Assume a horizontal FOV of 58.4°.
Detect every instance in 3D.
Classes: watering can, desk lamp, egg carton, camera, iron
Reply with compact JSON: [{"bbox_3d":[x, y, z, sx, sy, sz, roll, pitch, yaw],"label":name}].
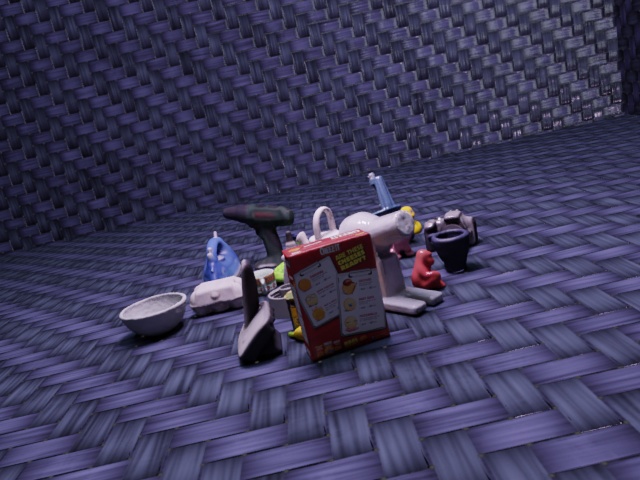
[{"bbox_3d":[0.013,0.006,1.562,0.172,0.194,0.101,-9,14,14],"label":"watering can"},{"bbox_3d":[0.151,0.039,1.257,0.118,0.214,0.202,-23,17,-38],"label":"desk lamp"},{"bbox_3d":[-0.267,0.147,1.512,0.150,0.069,0.107,-13,13,0],"label":"egg carton"},{"bbox_3d":[0.348,-0.020,1.563,0.142,0.101,0.137,-7,15,25],"label":"camera"},{"bbox_3d":[-0.316,0.064,1.748,0.118,0.141,0.258,-13,13,-1],"label":"iron"}]

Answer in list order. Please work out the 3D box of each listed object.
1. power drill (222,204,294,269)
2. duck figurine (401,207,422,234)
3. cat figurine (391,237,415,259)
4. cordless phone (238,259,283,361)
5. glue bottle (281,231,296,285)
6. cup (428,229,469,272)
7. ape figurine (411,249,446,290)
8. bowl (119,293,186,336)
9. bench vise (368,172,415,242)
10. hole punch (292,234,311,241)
[{"bbox_3d":[-0.184,-0.018,1.817,0.229,0.208,0.076,-9,14,16],"label":"power drill"},{"bbox_3d":[0.283,-0.067,1.850,0.077,0.086,0.104,-14,13,-3],"label":"duck figurine"},{"bbox_3d":[0.223,-0.012,1.609,0.067,0.118,0.127,-13,13,-3],"label":"cat figurine"},{"bbox_3d":[-0.141,0.140,1.171,0.094,0.185,0.147,-15,14,-8],"label":"cordless phone"},{"bbox_3d":[-0.064,0.060,1.459,0.078,0.173,0.037,-10,14,10],"label":"glue bottle"},{"bbox_3d":[0.315,0.028,1.406,0.092,0.095,0.117,-22,16,-34],"label":"cup"},{"bbox_3d":[0.245,0.066,1.321,0.076,0.092,0.078,-10,14,13],"label":"ape figurine"},{"bbox_3d":[-0.408,0.195,1.434,0.167,0.075,0.167,-12,13,3],"label":"bowl"},{"bbox_3d":[0.218,-0.103,1.767,0.122,0.220,0.206,-24,18,-40],"label":"bench vise"},{"bbox_3d":[-0.031,0.012,1.807,0.101,0.091,0.108,-22,16,-34],"label":"hole punch"}]
